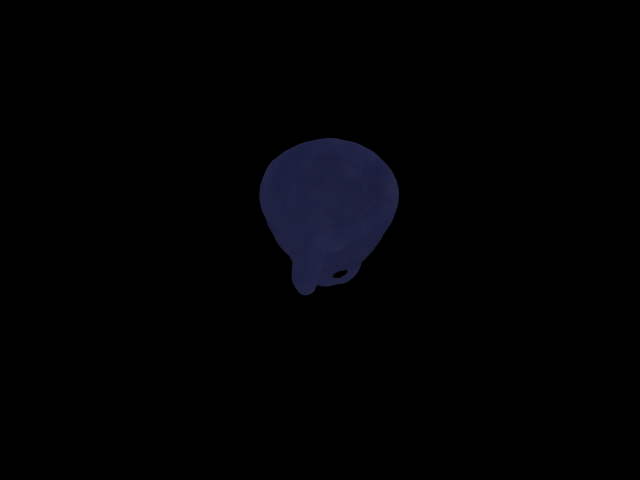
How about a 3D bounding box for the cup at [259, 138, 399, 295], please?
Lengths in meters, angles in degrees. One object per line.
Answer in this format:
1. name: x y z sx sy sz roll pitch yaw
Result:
1. cup: 0.004 0.001 0.400 0.091 0.095 0.118 9 54 7
